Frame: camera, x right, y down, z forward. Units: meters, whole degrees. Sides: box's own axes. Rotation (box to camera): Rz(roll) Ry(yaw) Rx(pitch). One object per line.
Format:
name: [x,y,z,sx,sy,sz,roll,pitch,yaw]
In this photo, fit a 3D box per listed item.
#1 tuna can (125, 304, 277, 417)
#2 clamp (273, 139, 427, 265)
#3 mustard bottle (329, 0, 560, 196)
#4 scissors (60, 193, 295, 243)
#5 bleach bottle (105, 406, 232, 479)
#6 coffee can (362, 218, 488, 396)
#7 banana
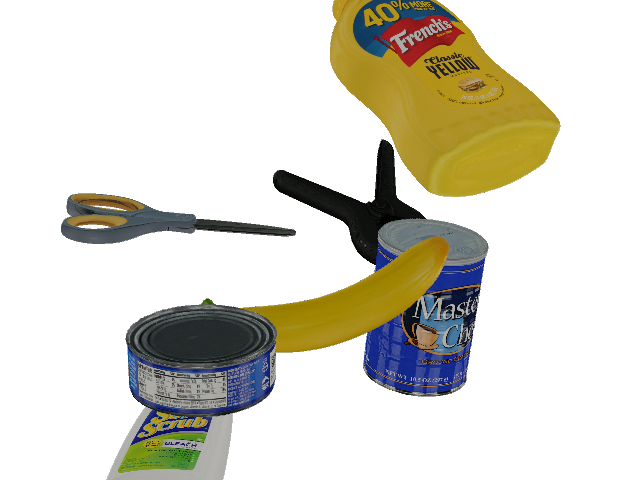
tuna can: [-0.068,0.068,0.612,0.086,0.034,0.086,1,18,0]
clamp: [0.052,-0.028,1.205,0.164,0.210,0.036,-14,-38,-24]
mustard bottle: [0.061,-0.112,0.685,0.096,0.192,0.058,-17,-37,-24]
scissors: [-0.130,-0.010,0.906,0.202,0.016,0.096,11,24,13]
bleach bottle: [-0.134,0.182,0.987,0.102,0.068,0.251,-1,22,2]
coffee can: [0.098,0.062,1.015,0.103,0.140,0.103,5,21,-2]
banana: [0.012,0.045,0.797,0.197,0.070,0.037,-14,-32,-10]
